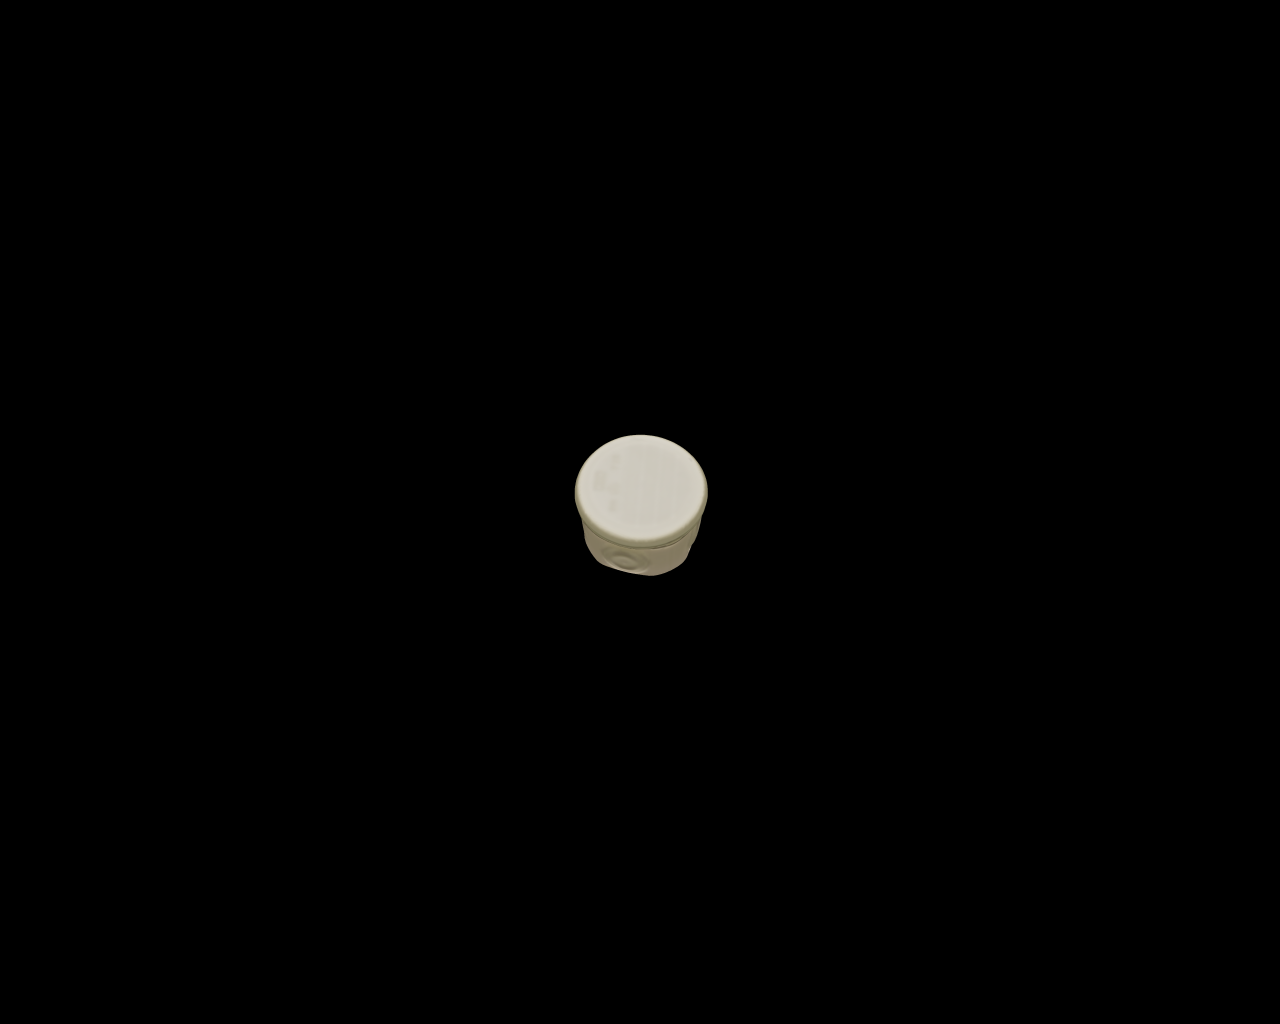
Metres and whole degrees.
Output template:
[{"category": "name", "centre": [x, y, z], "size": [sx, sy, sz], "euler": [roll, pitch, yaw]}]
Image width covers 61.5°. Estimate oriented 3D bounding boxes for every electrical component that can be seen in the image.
[{"category": "electrical component", "centre": [0.001, -0.003, 0.650], "size": [0.080, 0.080, 0.050], "euler": [0, -33, 0]}]
